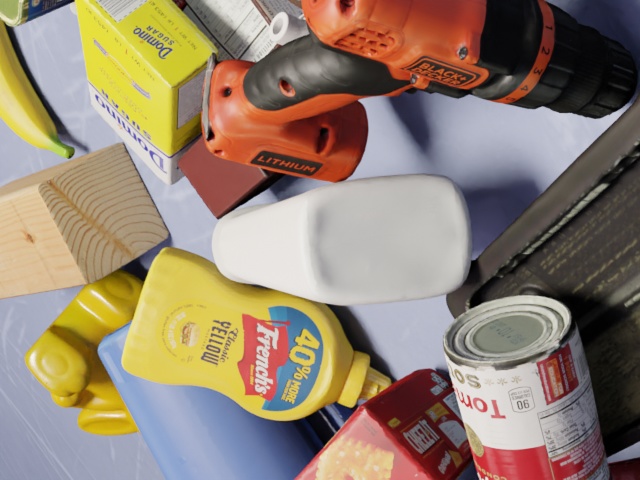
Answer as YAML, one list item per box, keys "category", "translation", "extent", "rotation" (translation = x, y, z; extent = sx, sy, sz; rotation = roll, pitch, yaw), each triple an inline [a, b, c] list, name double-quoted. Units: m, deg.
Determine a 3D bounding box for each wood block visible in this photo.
- category: "wood block"
  translation: [-0.237, -0.010, 0.930]
  extent: [0.207, 0.090, 0.091]
  rotation: [-9, 110, 50]

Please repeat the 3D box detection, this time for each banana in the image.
- category: "banana"
  translation: [-0.265, -0.156, 0.894]
  extent: [0.070, 0.037, 0.198]
  rotation: [-11, 111, 34]

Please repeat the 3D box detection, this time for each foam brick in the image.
- category: "foam brick"
  translation: [-0.051, -0.058, 0.727]
  extent: [0.051, 0.052, 0.078]
  rotation: [54, 143, -1]

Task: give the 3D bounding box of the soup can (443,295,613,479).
- category: "soup can"
  translation: [0.106, 0.088, 0.545]
  extent: [0.069, 0.068, 0.102]
  rotation: [5, 121, 44]

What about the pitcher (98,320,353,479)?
- category: "pitcher"
  translation: [-0.065, 0.154, 0.858]
  extent: [0.243, 0.149, 0.145]
  rotation: [59, 161, -1]

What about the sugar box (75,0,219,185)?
- category: "sugar box"
  translation: [-0.117, -0.107, 0.720]
  extent: [0.093, 0.048, 0.176]
  rotation: [47, 160, 8]

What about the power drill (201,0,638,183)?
- category: "power drill"
  translation: [0.039, -0.080, 0.541]
  extent: [0.188, 0.184, 0.057]
  rotation: [-21, 61, 54]

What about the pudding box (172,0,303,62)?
- category: "pudding box"
  translation: [-0.063, -0.154, 0.678]
  extent: [0.113, 0.039, 0.090]
  rotation: [52, 144, -1]

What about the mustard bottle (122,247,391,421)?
- category: "mustard bottle"
  translation: [-0.041, 0.079, 0.777]
  extent: [0.191, 0.058, 0.096]
  rotation: [19, 99, -2]

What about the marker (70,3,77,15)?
- category: "marker"
  translation: [-0.134, -0.152, 0.770]
  extent: [0.121, 0.020, 0.020]
  rotation: [30, 137, 28]

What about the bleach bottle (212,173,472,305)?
- category: "bleach bottle"
  translation: [-0.004, 0.001, 0.673]
  extent: [0.251, 0.102, 0.068]
  rotation: [179, 86, -72]

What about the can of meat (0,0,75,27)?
- category: "can of meat"
  translation: [-0.208, -0.205, 0.755]
  extent: [0.102, 0.083, 0.057]
  rotation: [40, 140, 17]

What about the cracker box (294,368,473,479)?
- category: "cracker box"
  translation: [0.004, 0.185, 0.692]
  extent: [0.072, 0.164, 0.214]
  rotation: [47, 106, 12]

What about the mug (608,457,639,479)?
- category: "mug"
  translation: [0.155, 0.174, 0.613]
  extent: [0.117, 0.093, 0.081]
  rotation: [-31, 66, 52]
